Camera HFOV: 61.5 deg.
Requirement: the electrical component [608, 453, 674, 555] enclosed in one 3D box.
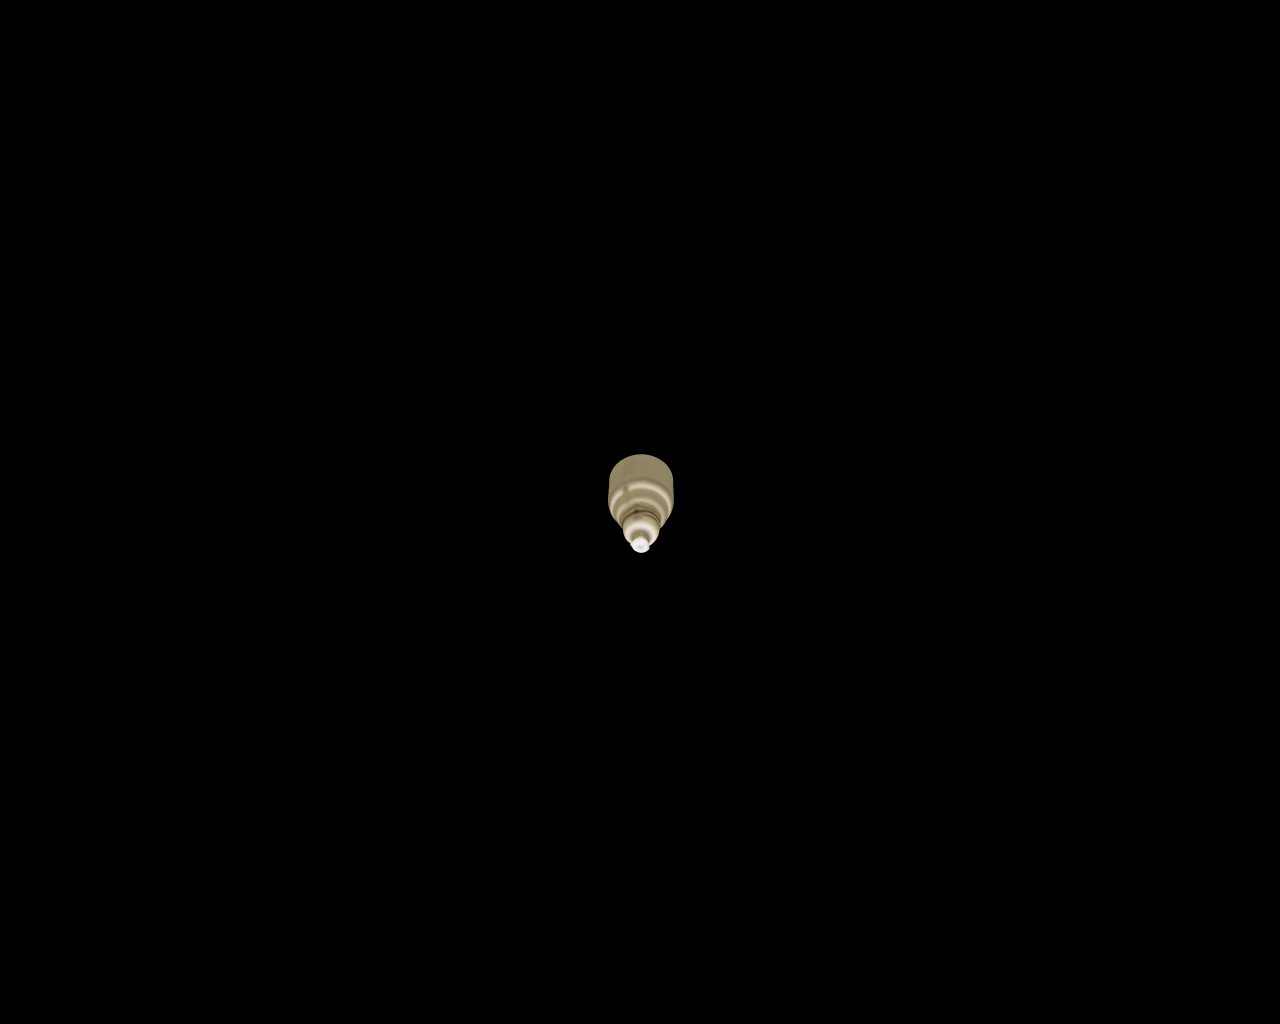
[{"bbox_3d":[0.001,-0.003,0.650,0.040,0.040,0.078,0,36,0],"label":"electrical component"}]
